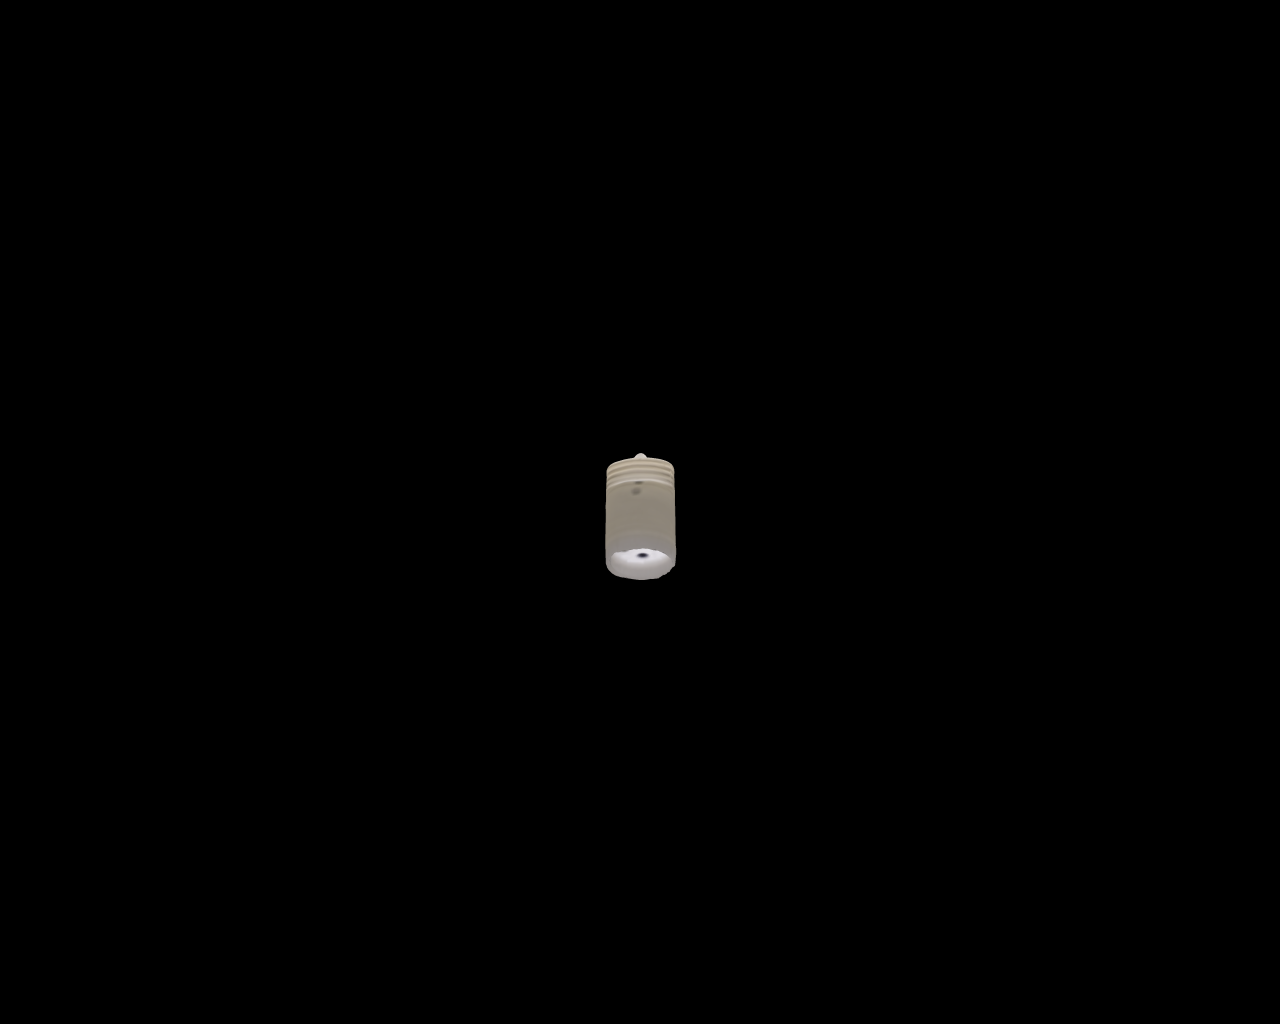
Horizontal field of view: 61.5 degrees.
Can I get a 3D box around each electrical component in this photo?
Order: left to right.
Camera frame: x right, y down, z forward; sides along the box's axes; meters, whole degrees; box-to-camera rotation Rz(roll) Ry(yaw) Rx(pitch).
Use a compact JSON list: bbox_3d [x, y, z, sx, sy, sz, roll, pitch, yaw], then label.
[{"bbox_3d":[0.001,-0.003,0.650,0.043,0.081,0.043,0,-31,0],"label":"electrical component"}]
